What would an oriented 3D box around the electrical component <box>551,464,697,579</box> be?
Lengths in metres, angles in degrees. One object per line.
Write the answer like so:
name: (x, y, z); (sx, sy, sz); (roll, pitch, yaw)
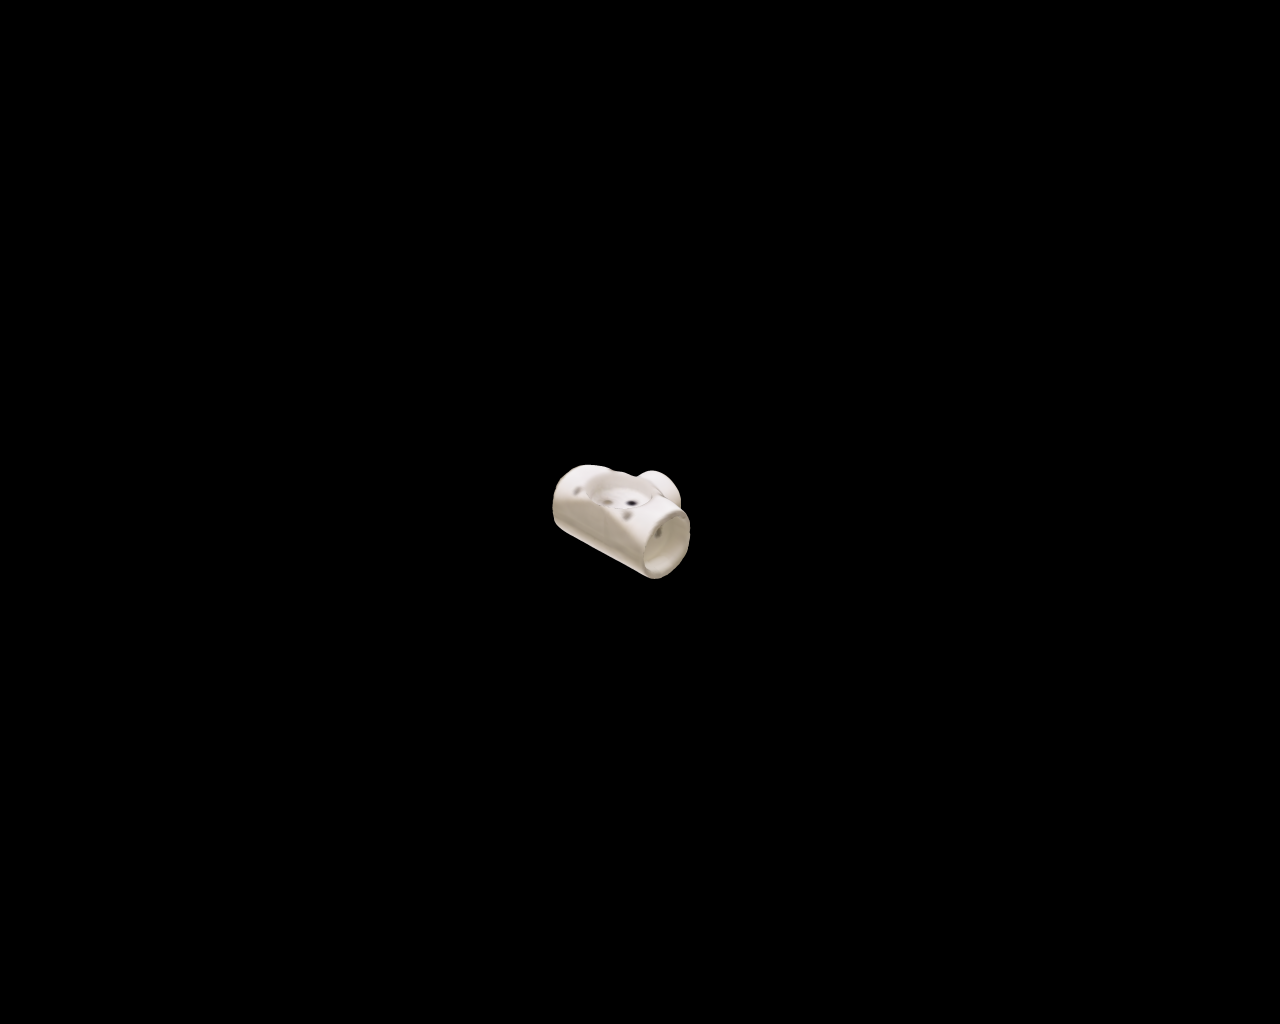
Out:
electrical component: (0.001, -0.003, 0.650); (0.077, 0.044, 0.079); (27, 42, 36)
